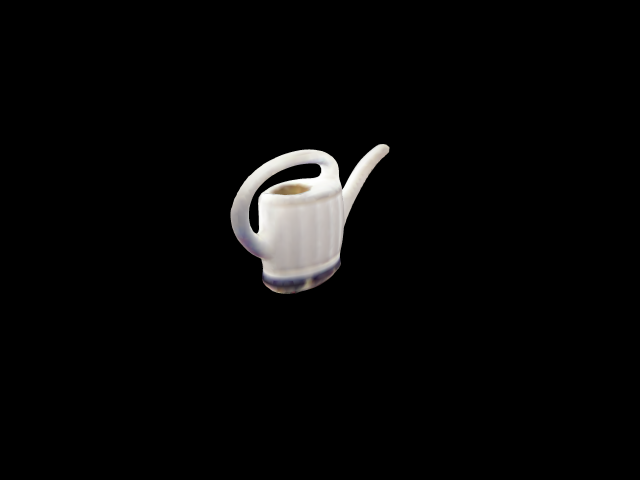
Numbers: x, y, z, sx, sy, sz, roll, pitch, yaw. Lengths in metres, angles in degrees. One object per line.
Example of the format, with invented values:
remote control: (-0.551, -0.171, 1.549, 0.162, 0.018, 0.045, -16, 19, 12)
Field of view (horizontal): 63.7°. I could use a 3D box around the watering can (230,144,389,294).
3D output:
watering can: (0.003, -0.043, 0.850, 0.351, 0.221, 0.105, -19, 27, -41)
